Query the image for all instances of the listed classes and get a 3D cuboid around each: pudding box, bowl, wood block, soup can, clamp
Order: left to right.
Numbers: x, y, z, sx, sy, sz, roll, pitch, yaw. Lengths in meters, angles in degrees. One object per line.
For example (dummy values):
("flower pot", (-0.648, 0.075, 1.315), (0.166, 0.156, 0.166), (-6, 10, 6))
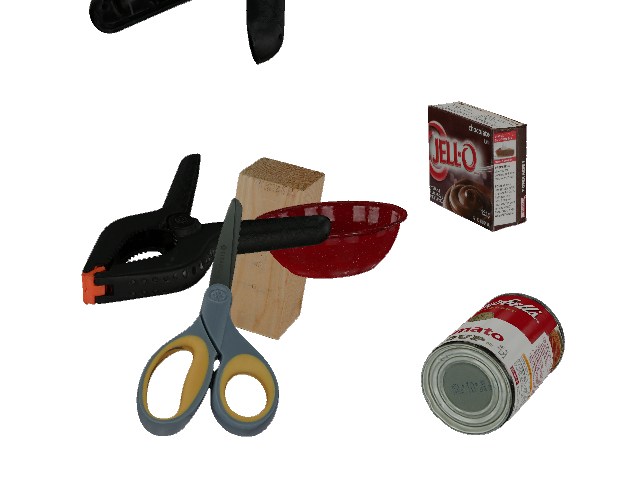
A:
("clamp", (-0.118, -0.008, 0.878), (0.209, 0.036, 0.165), (-26, 44, -37))
("clamp", (-0.035, -0.157, 0.605), (0.120, 0.171, 0.039), (28, -31, 27))
("wood block", (-0.065, 0.009, 1.382), (0.090, 0.206, 0.090), (16, 22, 13))
("bowl", (0.011, 0.001, 1.107), (0.162, 0.055, 0.162), (-4, 13, 1))
("pudding box", (0.134, -0.067, 0.926), (0.039, 0.090, 0.114), (-13, 21, -22))
("soup can", (0.120, 0.084, 0.738), (0.069, 0.068, 0.102), (0, 16, 32))

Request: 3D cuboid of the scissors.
("scissors", (-0.053, 0.052, 0.706), (0.096, 0.201, 0.016), (20, -42, 8))
